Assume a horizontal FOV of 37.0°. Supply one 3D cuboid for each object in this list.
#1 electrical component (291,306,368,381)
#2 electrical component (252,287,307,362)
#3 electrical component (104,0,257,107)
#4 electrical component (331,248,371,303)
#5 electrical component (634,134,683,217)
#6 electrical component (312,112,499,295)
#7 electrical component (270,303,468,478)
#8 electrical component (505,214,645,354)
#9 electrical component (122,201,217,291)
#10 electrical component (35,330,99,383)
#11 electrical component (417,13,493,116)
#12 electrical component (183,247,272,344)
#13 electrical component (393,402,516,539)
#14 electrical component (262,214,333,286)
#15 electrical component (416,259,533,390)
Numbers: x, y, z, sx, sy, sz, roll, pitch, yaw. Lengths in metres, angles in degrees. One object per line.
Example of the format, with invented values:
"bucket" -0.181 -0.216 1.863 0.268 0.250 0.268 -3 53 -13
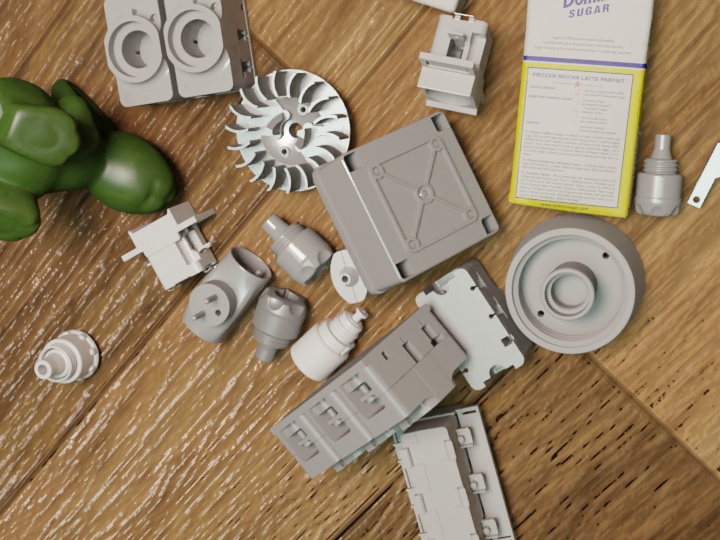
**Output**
"electrical component" -0.024 0.060 0.916 0.078 0.040 0.040 -44 86 19
"electrical component" -0.073 0.049 0.928 0.043 0.043 0.062 25 108 11
"electrical component" -0.158 -0.235 0.891 0.105 0.060 0.186 -6 99 18
"electrical component" 0.000 0.000 0.876 0.043 0.081 0.043 3 101 17
"electrical component" 0.228 -0.072 0.817 0.035 0.035 0.061 5 100 16
"electrical component" 0.036 -0.053 0.837 0.056 0.109 0.108 -23 94 59
"electrical component" 0.008 0.102 0.858 0.061 0.089 0.150 50 137 2
"electrical component" 0.165 0.013 0.838 0.108 0.060 0.108 3 101 17
"electrical component" -0.162 -0.020 0.943 0.081 0.042 0.063 -26 94 20
"electrical component" -0.274 0.084 0.986 0.048 0.062 0.048 3 101 17
"electrical component" 0.075 -0.159 0.829 0.042 0.081 0.063 15 83 14
"electrical component" -0.121 0.026 0.919 0.043 0.079 0.077 40 109 5
"electrical component" 0.074 0.181 0.896 0.079 0.063 0.121 -14 96 19
"electrical component" -0.055 -0.020 0.909 0.062 0.043 0.043 44 109 7
"electrical component" 0.094 0.042 0.868 0.050 0.056 0.089 -34 89 20
